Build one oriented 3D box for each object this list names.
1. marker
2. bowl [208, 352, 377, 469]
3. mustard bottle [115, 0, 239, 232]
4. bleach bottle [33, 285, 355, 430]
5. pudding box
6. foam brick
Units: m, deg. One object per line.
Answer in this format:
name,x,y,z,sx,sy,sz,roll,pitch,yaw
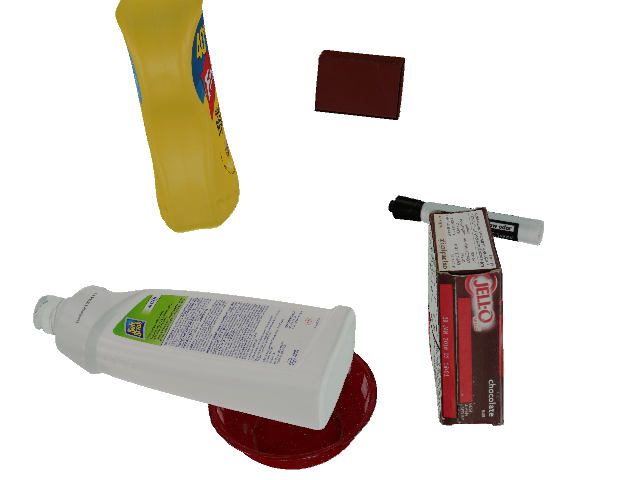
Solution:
marker,0.109,-0.017,0.815,0.121,0.020,0.020,12,5,24
bowl,-0.024,0.166,1.024,0.162,0.055,0.162,-4,37,3
mustard bottle,-0.098,-0.109,0.715,0.058,0.191,0.096,-7,29,3
bleach bottle,-0.105,0.077,0.849,0.251,0.068,0.102,11,38,13
pudding box,0.082,0.039,0.603,0.039,0.090,0.113,-2,19,3
foam brick,0.036,-0.142,0.974,0.078,0.051,0.053,7,17,6
